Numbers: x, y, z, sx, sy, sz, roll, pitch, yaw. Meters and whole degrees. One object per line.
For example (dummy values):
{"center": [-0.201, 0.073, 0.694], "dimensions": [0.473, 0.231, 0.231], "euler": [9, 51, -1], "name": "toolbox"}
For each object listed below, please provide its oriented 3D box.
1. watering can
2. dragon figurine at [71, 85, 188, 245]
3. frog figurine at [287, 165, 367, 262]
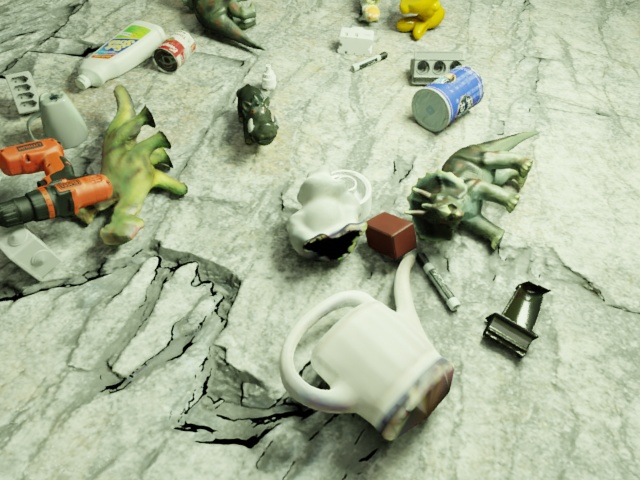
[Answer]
{"center": [0.104, 0.147, 0.768], "dimensions": [0.227, 0.101, 0.352], "euler": [39, 49, 25], "name": "watering can"}
{"center": [-0.408, -0.141, 0.985], "dimensions": [0.245, 0.119, 0.417], "euler": [-31, 56, -16], "name": "dragon figurine"}
{"center": [0.003, -0.046, 0.910], "dimensions": [0.137, 0.120, 0.163], "euler": [-27, 53, 4], "name": "frog figurine"}
